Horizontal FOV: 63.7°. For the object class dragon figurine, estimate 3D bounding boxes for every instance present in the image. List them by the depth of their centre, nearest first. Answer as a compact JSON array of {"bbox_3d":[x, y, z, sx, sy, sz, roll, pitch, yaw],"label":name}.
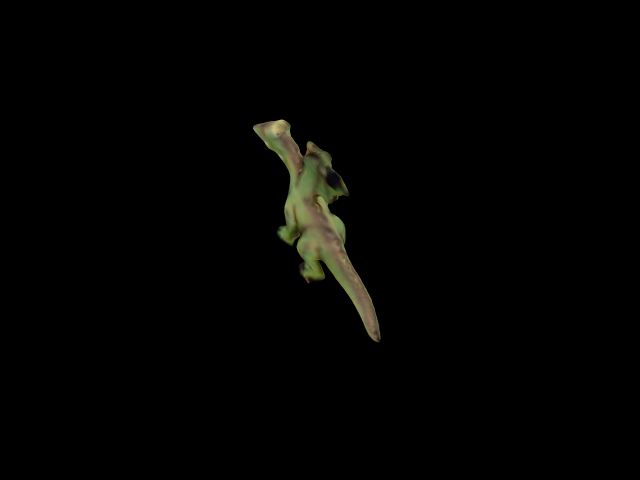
[{"bbox_3d":[0.003,-0.043,0.850,0.123,0.417,0.237,-28,-27,-15],"label":"dragon figurine"}]
